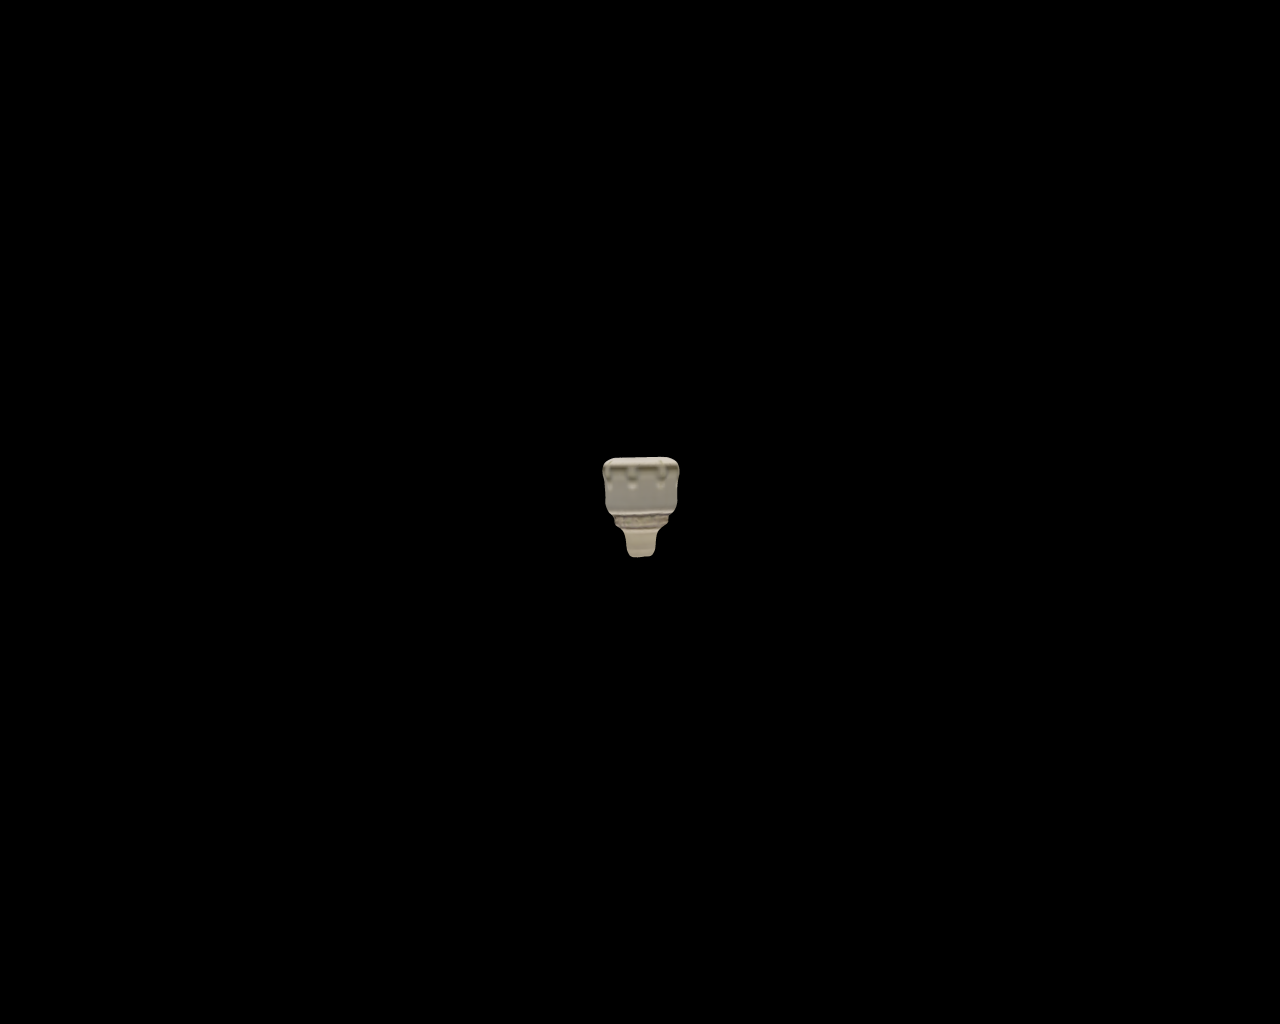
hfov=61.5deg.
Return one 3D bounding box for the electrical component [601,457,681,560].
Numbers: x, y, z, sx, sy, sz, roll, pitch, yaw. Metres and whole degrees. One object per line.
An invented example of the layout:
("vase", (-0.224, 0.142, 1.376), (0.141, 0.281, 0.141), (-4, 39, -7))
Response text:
("electrical component", (0.001, -0.003, 0.650), (0.048, 0.062, 0.048), (0, 2, 0))
